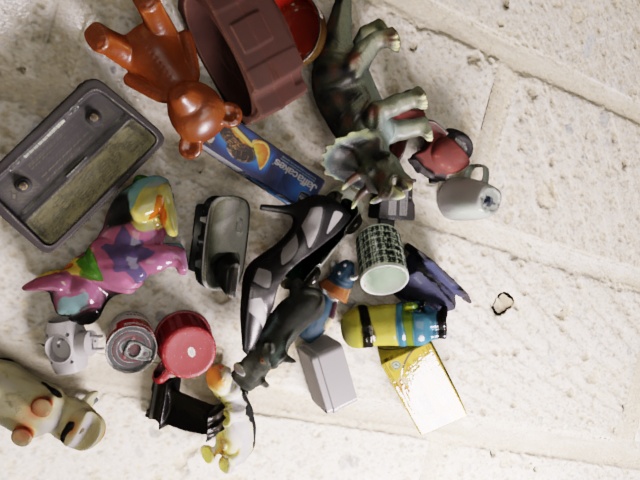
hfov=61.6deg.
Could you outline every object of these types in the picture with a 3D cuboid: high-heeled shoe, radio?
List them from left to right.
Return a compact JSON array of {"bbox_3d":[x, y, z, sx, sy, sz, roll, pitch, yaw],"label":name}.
[{"bbox_3d":[-0.344,-0.106,0.752,0.131,0.073,0.229,45,79,-19],"label":"radio"},{"bbox_3d":[-0.038,0.049,0.816,0.145,0.086,0.248,10,86,-14],"label":"high-heeled shoe"}]

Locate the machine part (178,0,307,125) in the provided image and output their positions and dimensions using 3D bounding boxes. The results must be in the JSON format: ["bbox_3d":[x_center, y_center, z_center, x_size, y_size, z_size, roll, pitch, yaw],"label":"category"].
[{"bbox_3d":[-0.109,-0.272,0.755,0.087,0.201,0.200,-33,105,-15],"label":"machine part"}]

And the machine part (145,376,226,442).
[{"bbox_3d":[-0.208,0.257,0.821,0.039,0.139,0.084,25,80,-63],"label":"machine part"}]

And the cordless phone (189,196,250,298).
[{"bbox_3d":[-0.138,0.008,0.782,0.089,0.184,0.146,7,93,-17],"label":"cordless phone"}]

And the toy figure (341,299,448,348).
[{"bbox_3d":[0.125,0.143,0.913,0.180,0.089,0.082,-2,83,16],"label":"toy figure"}]

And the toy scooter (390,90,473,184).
[{"bbox_3d":[0.176,-0.159,0.941,0.184,0.075,0.135,37,82,-16],"label":"toy scooter"}]

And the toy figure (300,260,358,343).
[{"bbox_3d":[0.011,0.101,0.913,0.064,0.058,0.154,37,85,4],"label":"toy figure"}]

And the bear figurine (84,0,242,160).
[{"bbox_3d":[-0.208,-0.220,0.741,0.120,0.132,0.196,-34,77,4],"label":"bear figurine"}]

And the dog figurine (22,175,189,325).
[{"bbox_3d":[-0.304,0.015,0.764,0.219,0.108,0.191,-14,100,-16],"label":"dog figurine"}]

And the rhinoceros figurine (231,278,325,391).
[{"bbox_3d":[-0.063,0.149,0.835,0.190,0.112,0.073,-49,123,-2],"label":"rhinoceros figurine"}]

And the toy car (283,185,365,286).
[{"bbox_3d":[-0.002,-0.003,0.901,0.073,0.056,0.201,43,82,-25],"label":"toy car"}]

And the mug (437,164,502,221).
[{"bbox_3d":[0.280,-0.083,0.970,0.081,0.107,0.109,25,89,-22],"label":"mug"}]

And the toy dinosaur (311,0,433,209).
[{"bbox_3d":[0.055,-0.234,0.860,0.192,0.131,0.405,-24,78,4],"label":"toy dinosaur"}]

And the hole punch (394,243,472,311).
[{"bbox_3d":[0.180,0.077,0.949,0.092,0.116,0.142,-46,108,-2],"label":"hole punch"}]

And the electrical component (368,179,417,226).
[{"bbox_3d":[0.125,-0.052,0.947,0.075,0.048,0.119,6,92,-20],"label":"electrical component"}]

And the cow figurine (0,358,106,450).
[{"bbox_3d":[-0.394,0.234,0.755,0.195,0.127,0.085,31,83,-6],"label":"cow figurine"}]

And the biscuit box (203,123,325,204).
[{"bbox_3d":[-0.092,-0.121,0.852,0.202,0.059,0.063,32,84,-20],"label":"biscuit box"}]

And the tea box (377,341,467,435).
[{"bbox_3d":[0.184,0.254,0.972,0.098,0.068,0.169,-25,104,8],"label":"tea box"}]

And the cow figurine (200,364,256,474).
[{"bbox_3d":[-0.139,0.274,0.865,0.098,0.068,0.167,-9,102,-56],"label":"cow figurine"}]
